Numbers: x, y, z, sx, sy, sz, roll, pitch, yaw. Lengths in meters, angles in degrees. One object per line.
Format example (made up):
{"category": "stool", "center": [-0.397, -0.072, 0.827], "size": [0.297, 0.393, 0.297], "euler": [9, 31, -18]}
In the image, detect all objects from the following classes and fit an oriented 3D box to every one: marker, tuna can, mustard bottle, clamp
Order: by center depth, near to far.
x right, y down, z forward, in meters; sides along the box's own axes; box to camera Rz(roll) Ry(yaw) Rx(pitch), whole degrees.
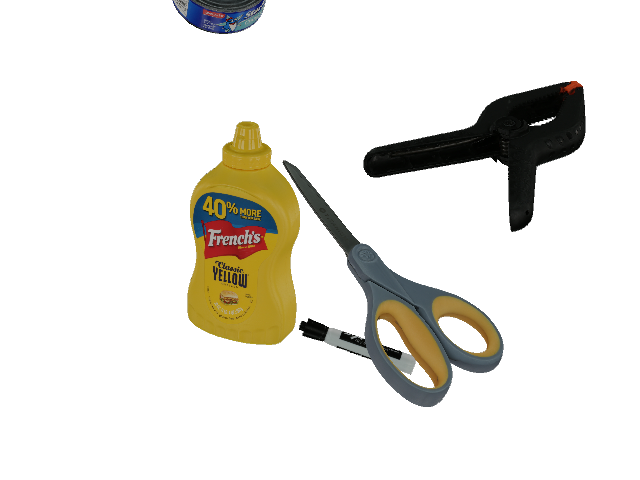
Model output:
{"category": "clamp", "center": [0.164, -0.078, 0.897], "size": [0.209, 0.036, 0.165], "euler": [-28, 39, -27]}
{"category": "mustard bottle", "center": [-0.065, -0.009, 0.917], "size": [0.096, 0.192, 0.058], "euler": [13, 25, 21]}
{"category": "tuna can", "center": [-0.089, -0.224, 0.943], "size": [0.086, 0.086, 0.034], "euler": [0, -30, -14]}
{"category": "marker", "center": [0.036, 0.105, 1.068], "size": [0.121, 0.020, 0.020], "euler": [20, 1, 3]}

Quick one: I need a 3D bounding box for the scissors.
{"category": "scissors", "center": [0.047, 0.018, 0.671], "size": [0.096, 0.202, 0.016], "euler": [-1, -44, -24]}
